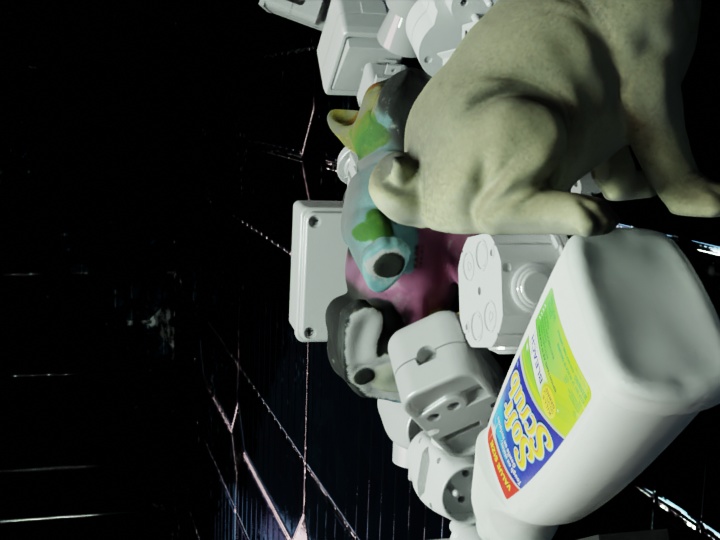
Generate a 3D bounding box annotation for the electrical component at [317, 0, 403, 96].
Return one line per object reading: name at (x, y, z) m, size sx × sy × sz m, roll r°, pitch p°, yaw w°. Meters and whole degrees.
electrical component at (0.001, -0.191, 0.944) m, size 0.096 × 0.062 × 0.061 m, roll 114°, pitch 151°, yaw -55°

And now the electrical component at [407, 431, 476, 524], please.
electrical component at (0.068, 0.127, 0.758) m, size 0.077 × 0.043 × 0.079 m, roll -144°, pitch 61°, yaw -71°

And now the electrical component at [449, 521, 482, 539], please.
electrical component at (0.078, 0.190, 0.736) m, size 0.061 × 0.035 × 0.035 m, roll -135°, pitch 46°, yaw -65°

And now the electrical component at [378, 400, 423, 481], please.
electrical component at (0.044, 0.130, 0.839) m, size 0.077 × 0.043 × 0.079 m, roll -149°, pitch 59°, yaw -72°

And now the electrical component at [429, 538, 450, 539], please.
electrical component at (0.060, 0.247, 0.777) m, size 0.099 × 0.048 × 0.099 m, roll 112°, pitch 153°, yaw -54°

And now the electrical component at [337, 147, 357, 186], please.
electrical component at (0.007, -0.083, 0.957) m, size 0.066 × 0.048 × 0.055 m, roll 96°, pitch 160°, yaw -45°

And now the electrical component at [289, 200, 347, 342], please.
electrical component at (0.000, 0.000, 0.872) m, size 0.056 × 0.109 × 0.108 m, roll -135°, pitch 47°, yaw -72°

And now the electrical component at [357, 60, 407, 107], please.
electrical component at (0.024, -0.139, 0.907) m, size 0.081 × 0.042 × 0.063 m, roll 108°, pitch 159°, yaw -46°

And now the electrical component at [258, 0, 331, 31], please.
electrical component at (-0.045, -0.286, 1.011) m, size 0.186 × 0.060 × 0.105 m, roll -102°, pitch 31°, yaw -78°

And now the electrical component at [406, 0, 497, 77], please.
electrical component at (0.073, -0.184, 0.709) m, size 0.073 × 0.052 × 0.138 m, roll -108°, pitch 24°, yaw -45°

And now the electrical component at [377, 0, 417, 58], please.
electrical component at (0.040, -0.200, 0.838) m, size 0.055 × 0.045 × 0.045 m, roll 105°, pitch 158°, yaw -43°

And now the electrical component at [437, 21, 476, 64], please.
electrical component at (0.083, -0.110, 0.657) m, size 0.042 × 0.064 × 0.081 m, roll -156°, pitch 66°, yaw -72°

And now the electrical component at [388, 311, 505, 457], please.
electrical component at (0.060, 0.071, 0.696) m, size 0.095 × 0.054 × 0.059 m, roll 49°, pitch -160°, yaw -47°

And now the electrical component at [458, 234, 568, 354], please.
electrical component at (0.095, 0.012, 0.644) m, size 0.080 × 0.051 × 0.080 m, roll 179°, pitch 90°, yaw -74°
